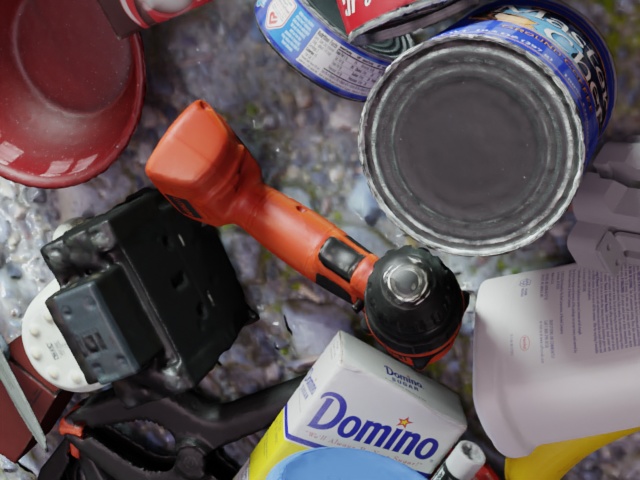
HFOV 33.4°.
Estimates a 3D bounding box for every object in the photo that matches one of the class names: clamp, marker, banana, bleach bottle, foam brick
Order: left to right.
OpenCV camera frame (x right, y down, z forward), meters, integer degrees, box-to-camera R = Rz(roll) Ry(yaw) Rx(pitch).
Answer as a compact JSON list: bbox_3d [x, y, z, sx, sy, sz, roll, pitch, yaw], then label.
[{"bbox_3d":[-0.210,0.109,0.763,0.053,0.051,0.078,38,118,2],"label":"foam brick"},{"bbox_3d":[-0.167,0.220,0.794,0.120,0.039,0.171,18,114,14],"label":"clamp"},{"bbox_3d":[-0.076,0.135,0.728,0.210,0.036,0.165,17,113,11],"label":"clamp"},{"bbox_3d":[0.062,0.169,0.653,0.020,0.020,0.121,34,119,6],"label":"marker"},{"bbox_3d":[0.175,0.106,0.622,0.069,0.037,0.198,33,125,-26],"label":"banana"},{"bbox_3d":[0.207,0.045,0.548,0.251,0.102,0.068,-13,135,24],"label":"bleach bottle"}]

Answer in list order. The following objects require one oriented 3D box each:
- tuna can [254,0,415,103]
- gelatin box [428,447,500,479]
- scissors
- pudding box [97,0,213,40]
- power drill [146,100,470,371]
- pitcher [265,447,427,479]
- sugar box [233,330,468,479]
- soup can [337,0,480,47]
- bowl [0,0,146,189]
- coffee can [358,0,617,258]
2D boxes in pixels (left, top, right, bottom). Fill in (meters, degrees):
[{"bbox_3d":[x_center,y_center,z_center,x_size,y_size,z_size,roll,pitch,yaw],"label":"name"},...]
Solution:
[{"bbox_3d":[0.008,-0.114,0.575,0.086,0.086,0.034,42,119,3],"label":"tuna can"},{"bbox_3d":[0.087,0.184,0.664,0.073,0.030,0.089,53,129,35],"label":"gelatin box"},{"bbox_3d":[-0.216,0.053,0.712,0.202,0.016,0.096,27,104,45],"label":"scissors"},{"bbox_3d":[-0.089,-0.173,0.553,0.090,0.039,0.113,-22,121,6],"label":"pudding box"},{"bbox_3d":[-0.004,0.001,0.583,0.188,0.184,0.057,36,83,13],"label":"power drill"},{"bbox_3d":[-0.008,0.249,0.611,0.145,0.149,0.243,11,110,-1],"label":"pitcher"},{"bbox_3d":[0.004,0.151,0.668,0.093,0.048,0.176,29,111,-13],"label":"sugar box"},{"bbox_3d":[0.030,-0.152,0.508,0.069,0.068,0.102,-18,92,26],"label":"soup can"},{"bbox_3d":[-0.167,-0.115,0.660,0.162,0.055,0.162,7,111,19],"label":"bowl"},{"bbox_3d":[0.089,-0.062,0.531,0.103,0.140,0.103,7,111,19],"label":"coffee can"}]
